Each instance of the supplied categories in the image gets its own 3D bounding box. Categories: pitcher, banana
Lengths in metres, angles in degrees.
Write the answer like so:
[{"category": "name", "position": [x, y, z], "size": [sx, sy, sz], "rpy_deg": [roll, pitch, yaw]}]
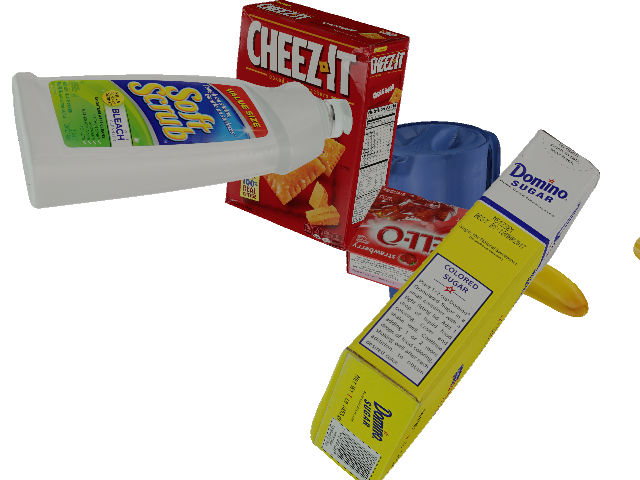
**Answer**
[{"category": "pitcher", "position": [0.144, -0.018, 1.290], "size": [0.149, 0.243, 0.145], "rpy_deg": [-1, 23, 7]}, {"category": "banana", "position": [0.185, 0.038, 1.072], "size": [0.198, 0.037, 0.069], "rpy_deg": [12, 39, 35]}]

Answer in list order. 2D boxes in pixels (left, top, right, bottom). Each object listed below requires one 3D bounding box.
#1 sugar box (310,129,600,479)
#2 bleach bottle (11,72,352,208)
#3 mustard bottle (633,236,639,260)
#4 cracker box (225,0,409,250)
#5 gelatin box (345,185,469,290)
[{"category": "sugar box", "position": [0.068, 0.031, 0.518], "size": [0.176, 0.048, 0.093], "rpy_deg": [-43, -17, -33]}, {"category": "bleach bottle", "position": [-0.100, -0.088, 0.814], "size": [0.250, 0.102, 0.068], "rpy_deg": [-8, -32, -17]}, {"category": "mustard bottle", "position": [0.262, 0.042, 0.644], "size": [0.096, 0.058, 0.192], "rpy_deg": [-20, 33, -21]}, {"category": "cracker box", "position": [-0.010, -0.115, 1.068], "size": [0.164, 0.214, 0.071], "rpy_deg": [23, 29, 32]}, {"category": "gelatin box", "position": [0.073, 0.003, 0.786], "size": [0.089, 0.073, 0.030], "rpy_deg": [17, -40, 16]}]
